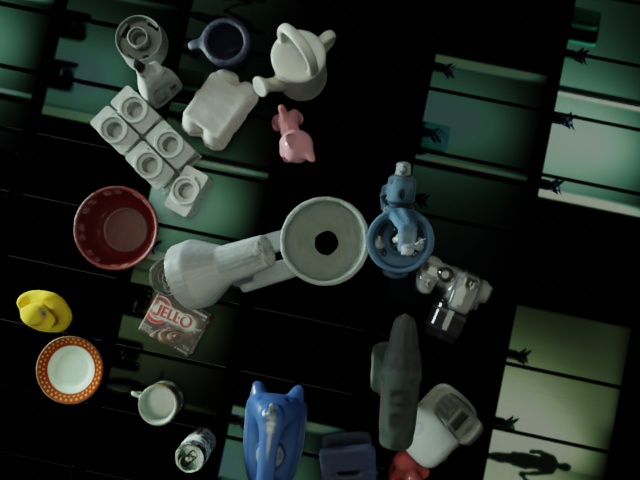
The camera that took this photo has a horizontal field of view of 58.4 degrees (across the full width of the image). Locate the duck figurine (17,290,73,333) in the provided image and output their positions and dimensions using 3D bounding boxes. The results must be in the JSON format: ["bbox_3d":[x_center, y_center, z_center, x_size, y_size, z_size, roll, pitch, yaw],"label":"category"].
[{"bbox_3d":[-0.534,0.138,1.085,0.104,0.086,0.077,32,88,3],"label":"duck figurine"}]

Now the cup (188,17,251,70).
[{"bbox_3d":[-0.186,-0.363,1.099,0.117,0.095,0.092,-5,87,1],"label":"cup"}]

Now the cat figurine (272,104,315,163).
[{"bbox_3d":[-0.051,-0.194,1.077,0.067,0.118,0.128,-20,87,0],"label":"cat figurine"}]

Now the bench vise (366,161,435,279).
[{"bbox_3d":[0.134,-0.035,1.014,0.121,0.219,0.207,-15,87,1],"label":"bench vise"}]

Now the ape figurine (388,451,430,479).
[{"bbox_3d":[0.165,0.434,1.054,0.078,0.092,0.076,-6,87,1],"label":"ape figurine"}]

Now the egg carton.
[{"bbox_3d":[-0.193,-0.252,1.107,0.107,0.069,0.150,34,88,3],"label":"egg carton"}]

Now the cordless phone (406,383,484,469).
[{"bbox_3d":[0.217,0.341,1.011,0.094,0.185,0.147,38,88,3],"label":"cordless phone"}]

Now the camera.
[{"bbox_3d":[0.233,0.114,1.064,0.143,0.101,0.137,24,88,2],"label":"camera"}]

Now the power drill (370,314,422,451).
[{"bbox_3d":[0.133,0.238,1.006,0.075,0.208,0.230,2,87,2],"label":"power drill"}]

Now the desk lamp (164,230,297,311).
[{"bbox_3d":[-0.149,0.041,1.019,0.203,0.213,0.118,-18,87,0],"label":"desk lamp"}]

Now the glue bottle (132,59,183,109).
[{"bbox_3d":[-0.310,-0.298,1.059,0.078,0.173,0.037,-40,87,-1],"label":"glue bottle"}]

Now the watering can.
[{"bbox_3d":[-0.043,-0.324,1.045,0.101,0.194,0.173,29,88,3],"label":"watering can"}]

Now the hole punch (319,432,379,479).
[{"bbox_3d":[0.054,0.415,1.057,0.108,0.091,0.101,-5,87,1],"label":"hole punch"}]

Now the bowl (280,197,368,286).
[{"bbox_3d":[0.010,0.004,1.087,0.167,0.075,0.167,0,87,1],"label":"bowl"}]

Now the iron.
[{"bbox_3d":[-0.090,0.396,1.036,0.118,0.141,0.258,5,87,2],"label":"iron"}]
